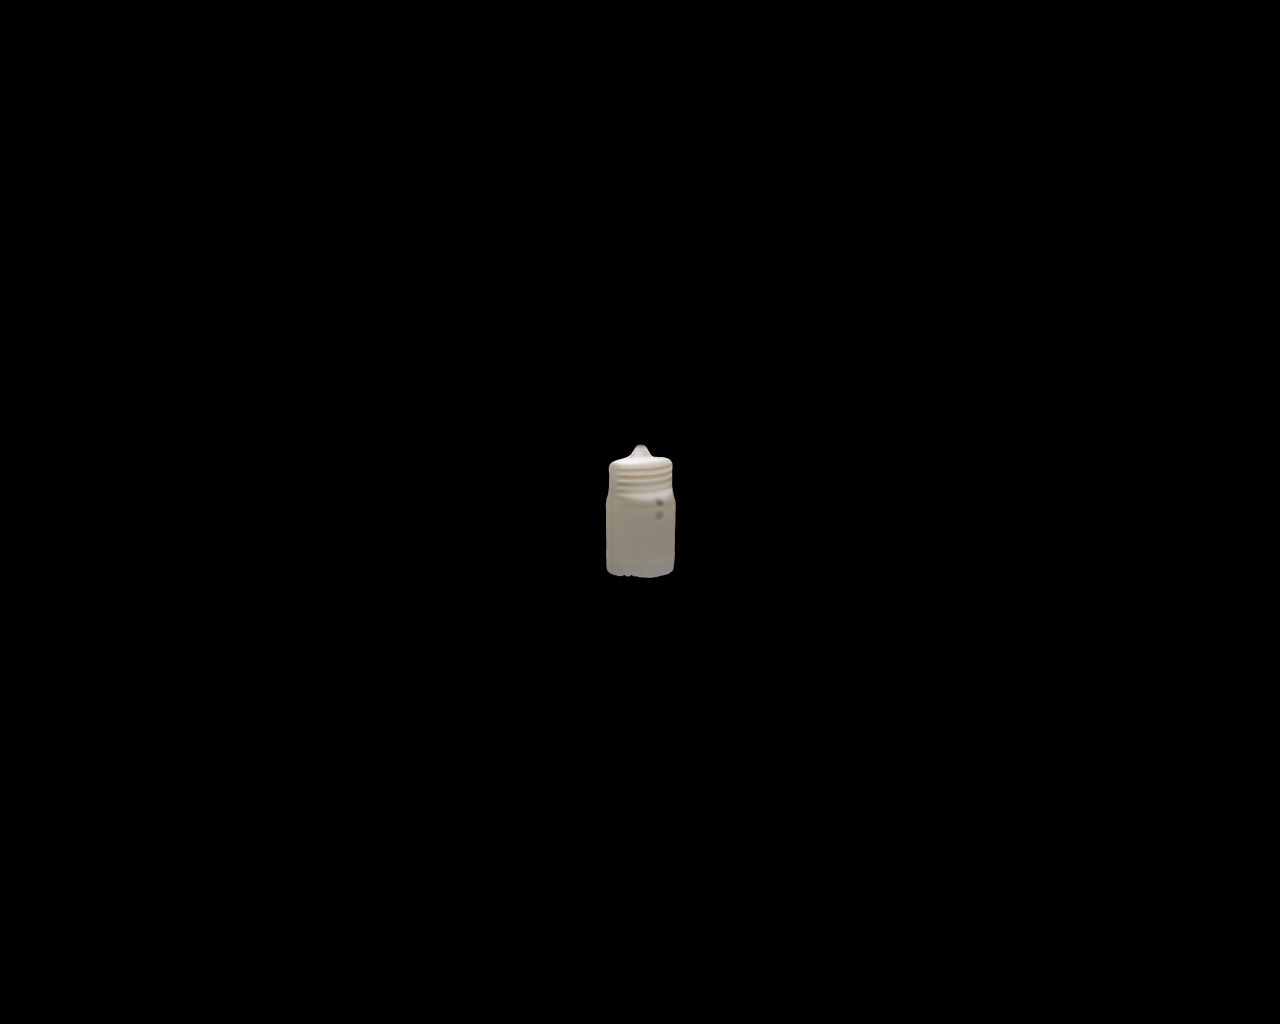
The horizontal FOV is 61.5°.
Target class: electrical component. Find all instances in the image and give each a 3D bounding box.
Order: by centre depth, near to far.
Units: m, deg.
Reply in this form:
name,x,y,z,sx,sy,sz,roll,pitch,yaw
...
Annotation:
name,x,y,z,sx,sy,sz,roll,pitch,yaw
electrical component,0.001,-0.003,0.650,0.043,0.080,0.043,0,11,0
